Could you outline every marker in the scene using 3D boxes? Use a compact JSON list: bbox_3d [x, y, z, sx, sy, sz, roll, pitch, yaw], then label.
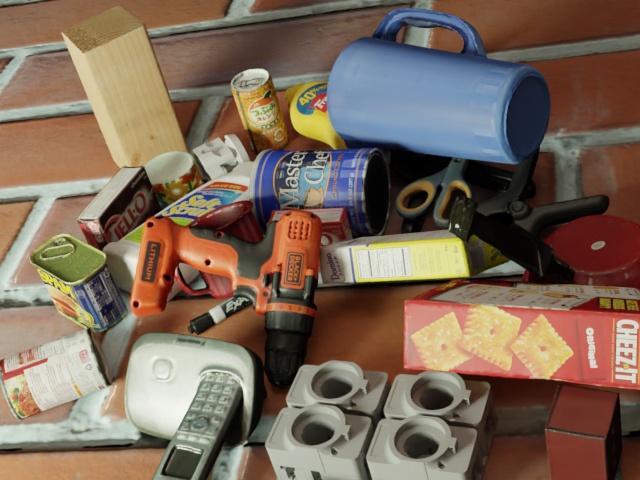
[{"bbox_3d":[-0.093,0.071,1.186,0.121,0.020,0.020,-30,39,-17],"label":"marker"}]

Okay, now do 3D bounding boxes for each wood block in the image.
[{"bbox_3d":[-0.256,-0.192,1.424,0.090,0.206,0.091,-29,39,-17],"label":"wood block"}]

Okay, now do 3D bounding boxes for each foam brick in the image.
[{"bbox_3d":[0.223,0.169,0.898,0.051,0.078,0.053,6,44,25],"label":"foam brick"}]

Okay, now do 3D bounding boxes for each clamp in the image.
[{"bbox_3d":[0.216,-0.036,1.176,0.171,0.039,0.120,-28,48,-10],"label":"clamp"},{"bbox_3d":[0.153,-0.086,1.279,0.164,0.036,0.210,-16,41,-2],"label":"clamp"}]

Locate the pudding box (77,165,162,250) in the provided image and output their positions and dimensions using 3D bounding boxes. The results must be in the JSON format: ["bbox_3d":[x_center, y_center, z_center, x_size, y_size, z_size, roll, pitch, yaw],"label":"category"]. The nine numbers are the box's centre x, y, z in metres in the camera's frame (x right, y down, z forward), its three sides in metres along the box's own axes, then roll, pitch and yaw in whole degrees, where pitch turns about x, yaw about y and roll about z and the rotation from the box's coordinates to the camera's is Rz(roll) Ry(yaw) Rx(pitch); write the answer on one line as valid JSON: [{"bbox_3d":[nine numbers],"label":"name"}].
[{"bbox_3d":[-0.240,-0.023,1.301,0.039,0.090,0.113,3,41,24],"label":"pudding box"}]

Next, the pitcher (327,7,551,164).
[{"bbox_3d":[0.138,-0.168,1.222,0.243,0.149,0.144,15,46,41],"label":"pitcher"}]

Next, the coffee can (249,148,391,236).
[{"bbox_3d":[0.002,-0.055,1.241,0.140,0.103,0.102,1,40,21],"label":"coffee can"}]

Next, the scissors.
[{"bbox_3d":[0.142,-0.084,1.241,0.096,0.016,0.201,-3,43,15],"label":"scissors"}]

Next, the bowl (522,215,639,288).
[{"bbox_3d":[0.282,0.024,1.079,0.162,0.055,0.162,-10,38,8],"label":"bowl"}]

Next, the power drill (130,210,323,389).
[{"bbox_3d":[-0.095,0.052,1.097,0.187,0.057,0.184,7,75,1],"label":"power drill"}]

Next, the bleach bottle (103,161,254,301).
[{"bbox_3d":[-0.139,-0.027,1.293,0.103,0.068,0.250,17,46,35],"label":"bleach bottle"}]

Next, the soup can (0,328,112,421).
[{"bbox_3d":[-0.279,0.141,1.126,0.102,0.068,0.068,-20,37,-6],"label":"soup can"}]

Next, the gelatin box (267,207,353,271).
[{"bbox_3d":[-0.008,0.001,1.198,0.089,0.073,0.030,-2,39,17],"label":"gelatin box"}]

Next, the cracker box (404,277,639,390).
[{"bbox_3d":[0.201,0.082,0.966,0.214,0.072,0.164,3,6,23],"label":"cracker box"}]

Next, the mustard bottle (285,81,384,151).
[{"bbox_3d":[0.017,-0.168,1.416,0.096,0.058,0.192,-35,40,-23],"label":"mustard bottle"}]

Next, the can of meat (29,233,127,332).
[{"bbox_3d":[-0.275,0.051,1.225,0.102,0.084,0.057,23,52,39],"label":"can of meat"}]

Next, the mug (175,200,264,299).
[{"bbox_3d":[-0.110,0.018,1.189,0.117,0.081,0.093,-32,18,-25],"label":"mug"}]

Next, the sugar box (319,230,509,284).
[{"bbox_3d":[0.096,0.016,1.109,0.177,0.048,0.093,-8,4,37],"label":"sugar box"}]
